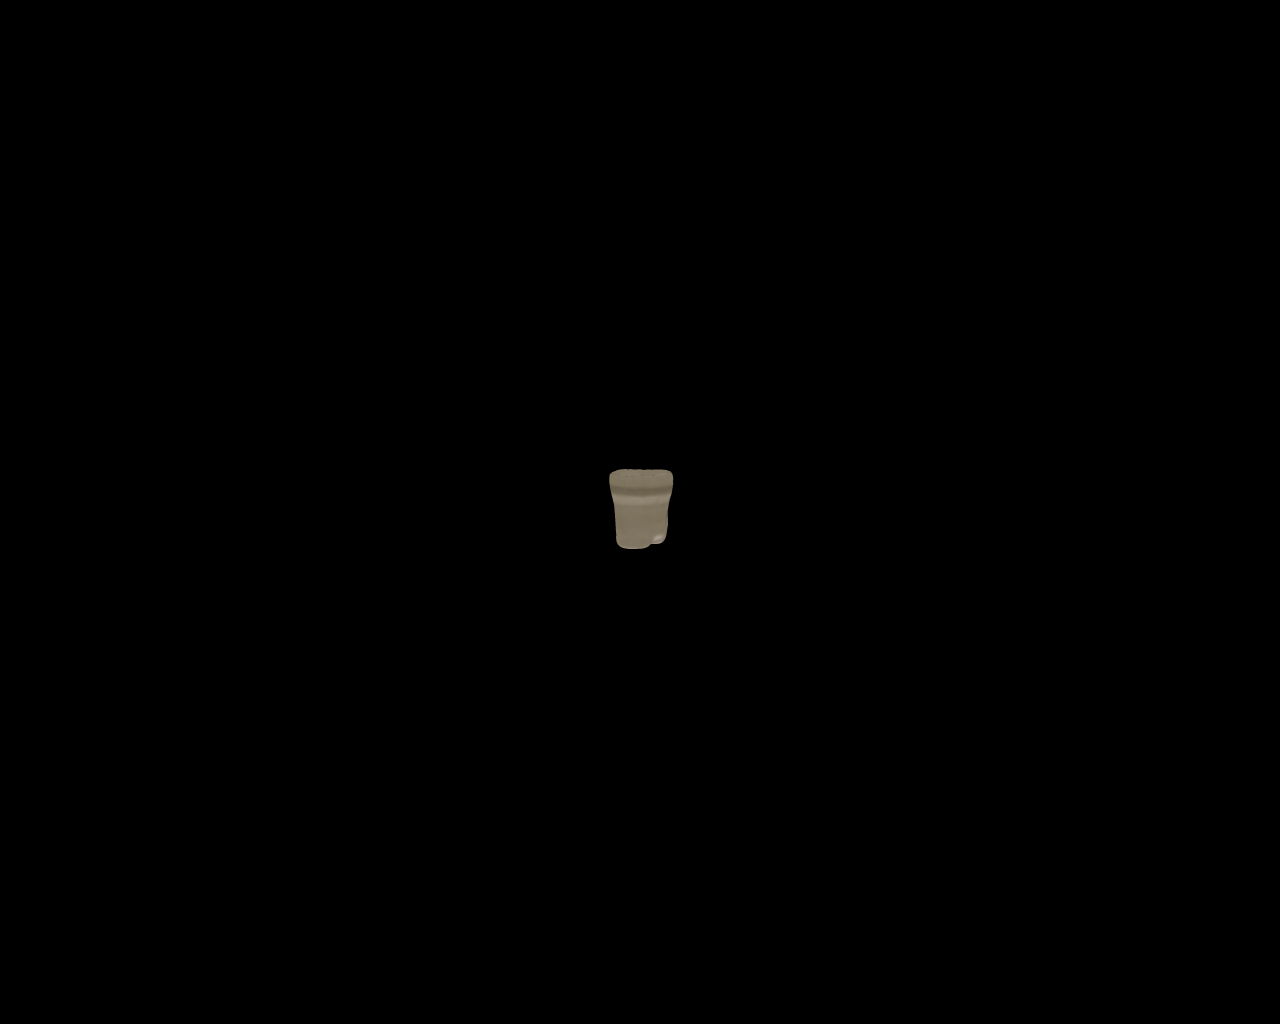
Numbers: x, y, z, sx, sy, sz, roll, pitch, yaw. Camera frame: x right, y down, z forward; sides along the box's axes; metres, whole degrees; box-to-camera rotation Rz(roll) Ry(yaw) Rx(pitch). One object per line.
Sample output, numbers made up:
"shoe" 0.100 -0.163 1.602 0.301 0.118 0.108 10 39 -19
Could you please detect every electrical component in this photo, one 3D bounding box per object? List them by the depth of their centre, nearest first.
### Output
"electrical component" 0.001 -0.003 0.650 0.040 0.046 0.040 0 9 0
